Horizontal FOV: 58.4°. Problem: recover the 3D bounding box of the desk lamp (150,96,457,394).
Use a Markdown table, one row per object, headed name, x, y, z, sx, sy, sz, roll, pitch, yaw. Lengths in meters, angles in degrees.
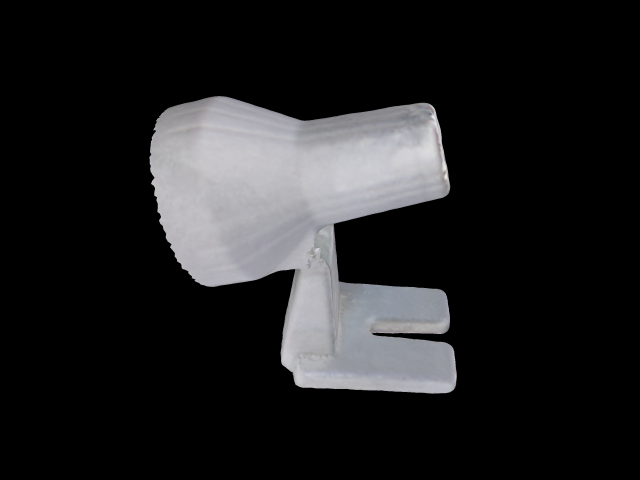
| name | x | y | z | sx | sy | sz | roll | pitch | yaw |
| --- | --- | --- | --- | --- | --- | --- | --- | --- | --- |
| desk lamp | 0.004 | 0.001 | 0.400 | 0.203 | 0.214 | 0.118 | 2 | 43 | 2 |
